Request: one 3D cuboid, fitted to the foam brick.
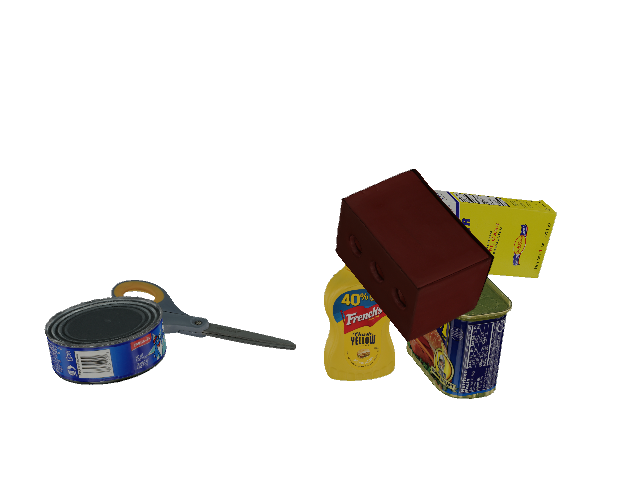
[{"bbox_3d":[0.052,0.008,0.615,0.051,0.078,0.053,-24,-34,-23],"label":"foam brick"}]

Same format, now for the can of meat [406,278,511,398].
[{"bbox_3d":[0.113,0.073,0.898,0.057,0.084,0.102,-7,28,-19],"label":"can of meat"}]

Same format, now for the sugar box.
[{"bbox_3d":[0.191,-0.007,1.299,0.176,0.093,0.048,3,22,-20],"label":"sugar box"}]

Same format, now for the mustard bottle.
[{"bbox_3d":[0.053,0.093,1.438,0.096,0.192,0.058,-3,21,-8],"label":"mustard bottle"}]

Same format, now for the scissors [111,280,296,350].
[{"bbox_3d":[-0.125,0.072,1.035,0.201,0.016,0.096,2,32,-4],"label":"scissors"}]

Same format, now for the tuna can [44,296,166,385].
[{"bbox_3d":[-0.157,0.073,0.787,0.086,0.034,0.086,-5,20,1],"label":"tuna can"}]
